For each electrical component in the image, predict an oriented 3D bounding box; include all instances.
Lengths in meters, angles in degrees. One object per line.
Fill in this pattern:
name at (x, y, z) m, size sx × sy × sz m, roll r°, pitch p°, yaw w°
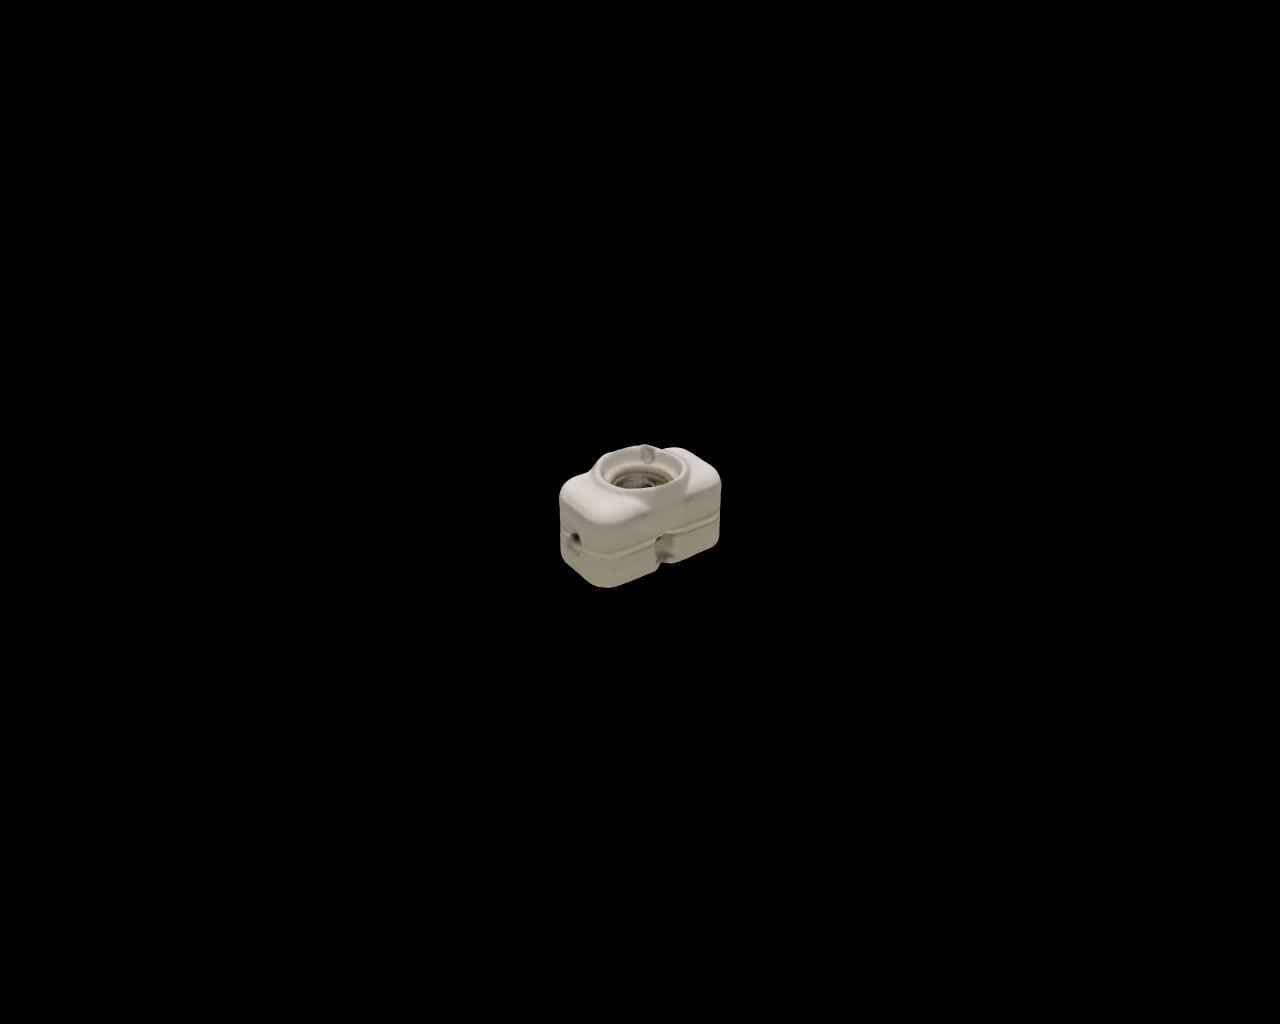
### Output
electrical component at (0.001, -0.003, 0.650) m, size 0.095 × 0.059 × 0.054 m, roll -20°, pitch 36°, yaw -29°
